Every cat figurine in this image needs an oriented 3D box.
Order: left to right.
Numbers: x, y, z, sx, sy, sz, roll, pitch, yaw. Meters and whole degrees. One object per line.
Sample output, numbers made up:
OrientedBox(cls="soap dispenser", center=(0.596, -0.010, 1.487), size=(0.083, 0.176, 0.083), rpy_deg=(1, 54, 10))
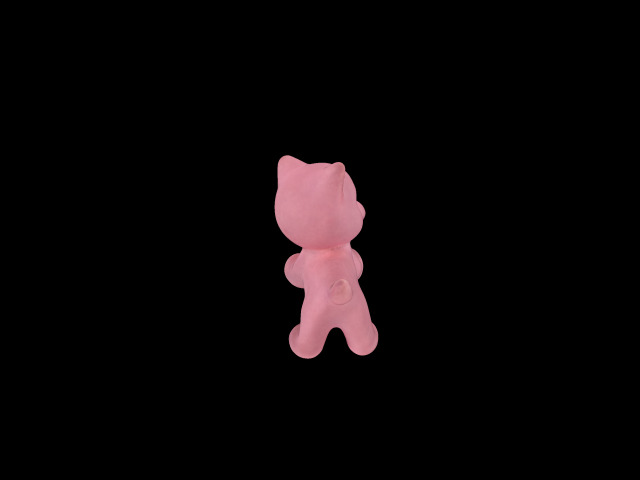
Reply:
OrientedBox(cls="cat figurine", center=(0.004, 0.001, 0.400), size=(0.067, 0.118, 0.127), rpy_deg=(-7, 50, -6))
